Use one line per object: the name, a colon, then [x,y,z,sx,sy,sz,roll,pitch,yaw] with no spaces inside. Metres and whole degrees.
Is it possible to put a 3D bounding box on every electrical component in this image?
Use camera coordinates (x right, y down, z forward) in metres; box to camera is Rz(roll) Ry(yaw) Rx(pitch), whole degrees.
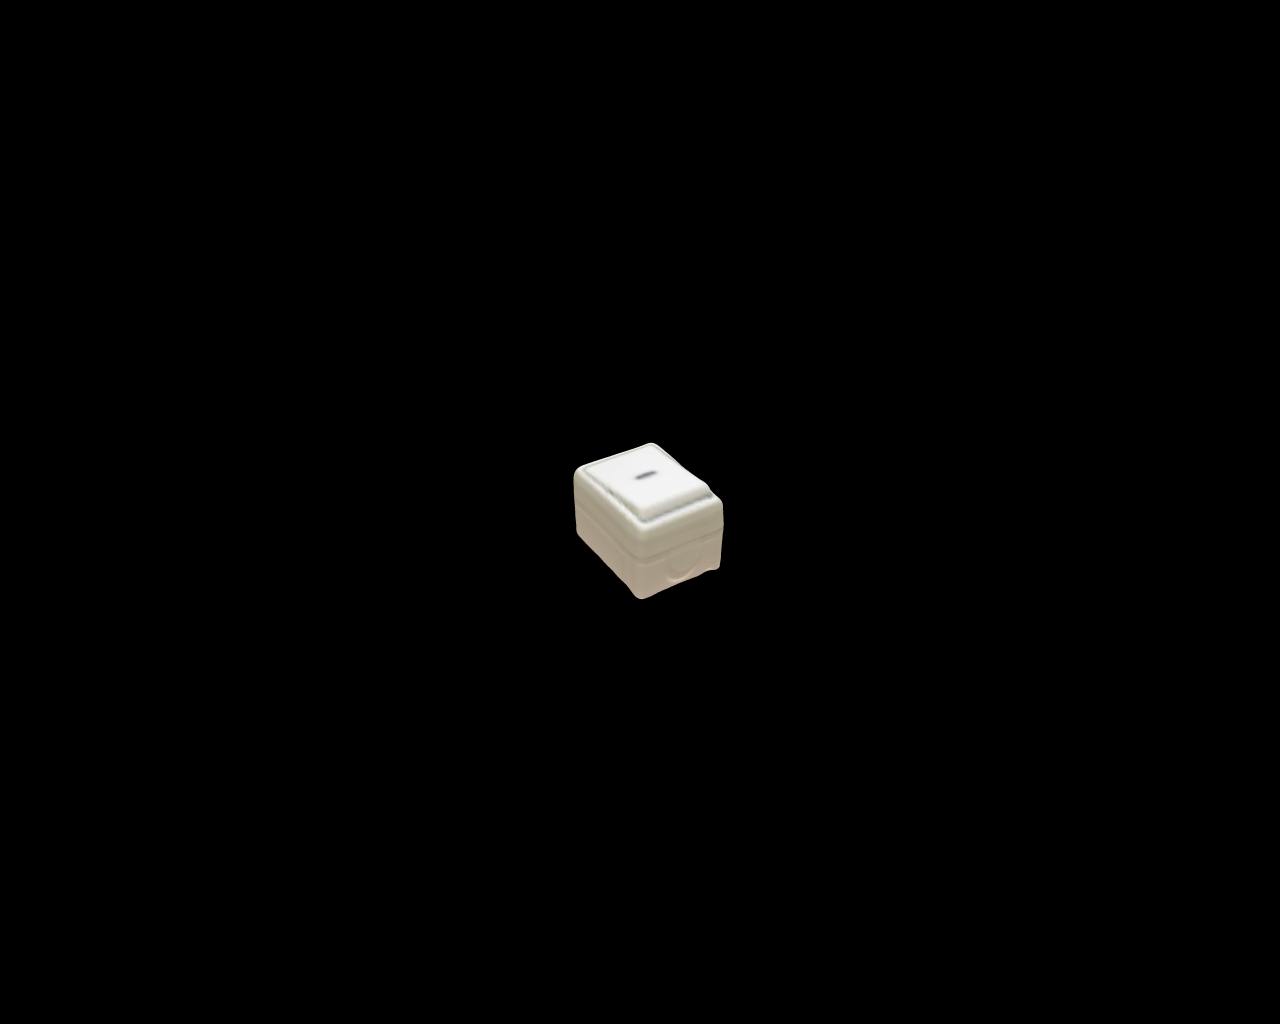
electrical component: [0.001,-0.003,0.650,0.062,0.061,0.096,-20,41,-25]
